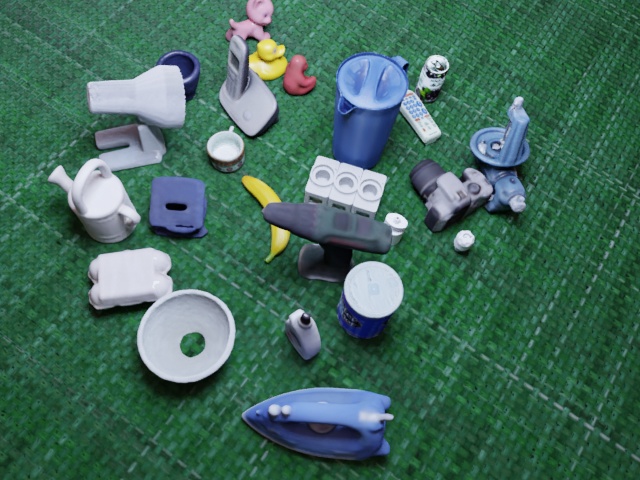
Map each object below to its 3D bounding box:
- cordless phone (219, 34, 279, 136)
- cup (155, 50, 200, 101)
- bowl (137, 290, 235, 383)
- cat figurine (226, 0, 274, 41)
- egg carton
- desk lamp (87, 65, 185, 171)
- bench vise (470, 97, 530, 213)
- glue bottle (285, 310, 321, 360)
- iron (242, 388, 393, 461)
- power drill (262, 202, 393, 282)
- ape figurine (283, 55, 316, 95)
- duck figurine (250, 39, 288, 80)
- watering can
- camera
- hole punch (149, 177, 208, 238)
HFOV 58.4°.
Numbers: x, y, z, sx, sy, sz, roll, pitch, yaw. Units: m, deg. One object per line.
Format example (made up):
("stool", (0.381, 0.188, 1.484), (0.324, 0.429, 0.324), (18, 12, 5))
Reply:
("cordless phone", (-0.149, -0.320, 1.191), (0.094, 0.185, 0.147), (-36, 73, -18))
("cup", (-0.313, -0.342, 1.236), (0.118, 0.095, 0.091), (-18, 68, -12))
("bowl", (-0.233, 0.177, 1.019), (0.167, 0.075, 0.167), (2, 66, -4))
("cat figurine", (-0.156, -0.510, 1.313), (0.128, 0.118, 0.067), (-33, 72, -17))
("egg carton", (-0.350, 0.072, 1.060), (0.150, 0.069, 0.107), (-9, 67, -9))
("desk lamp", (-0.356, -0.240, 1.121), (0.203, 0.213, 0.118), (-15, 67, -11))
("bench vise", (0.387, -0.169, 1.148), (0.122, 0.220, 0.207), (-24, 70, -14))
("glue bottle", (-0.029, 0.154, 0.992), (0.037, 0.173, 0.078), (-35, 72, -18))
("iron", (-0.004, 0.295, 0.948), (0.258, 0.141, 0.118), (5, 65, -3))
("power drill", (0.010, 0.004, 1.044), (0.229, 0.208, 0.075), (6, 65, -2))
("ape figurine", (-0.048, -0.373, 1.274), (0.076, 0.092, 0.077), (-29, 71, -16))
("duck figurine", (-0.124, -0.414, 1.290), (0.104, 0.086, 0.077), (-9, 67, -8))
("watering can", (-0.415, -0.079, 1.054), (0.173, 0.194, 0.101), (5, 65, -2))
("camera", (0.261, -0.112, 1.177), (0.143, 0.101, 0.136), (-30, 71, -16))
("hole punch", (-0.273, -0.063, 1.115), (0.108, 0.091, 0.101), (3, 65, -3))
